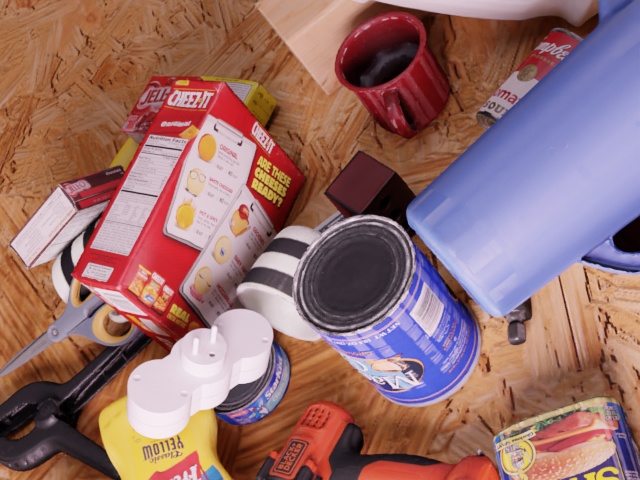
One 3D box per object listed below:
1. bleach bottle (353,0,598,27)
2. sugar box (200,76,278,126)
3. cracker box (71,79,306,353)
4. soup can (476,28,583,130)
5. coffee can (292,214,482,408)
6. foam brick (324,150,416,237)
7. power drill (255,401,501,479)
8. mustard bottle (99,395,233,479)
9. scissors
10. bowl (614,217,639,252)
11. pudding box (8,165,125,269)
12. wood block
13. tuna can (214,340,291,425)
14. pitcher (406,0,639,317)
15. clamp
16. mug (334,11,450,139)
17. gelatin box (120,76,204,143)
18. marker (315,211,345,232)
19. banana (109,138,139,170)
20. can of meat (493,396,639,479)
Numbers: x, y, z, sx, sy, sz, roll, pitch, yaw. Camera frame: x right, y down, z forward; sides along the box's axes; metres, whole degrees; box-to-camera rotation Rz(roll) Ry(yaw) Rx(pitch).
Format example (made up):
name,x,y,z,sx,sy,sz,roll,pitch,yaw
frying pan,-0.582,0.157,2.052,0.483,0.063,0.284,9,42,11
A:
name,x,y,z,sx,sy,sz,roll,pitch,yaw
bleach bottle,0.158,-0.243,0.982,0.251,0.068,0.102,16,89,8
sugar box,-0.123,-0.087,1.117,0.093,0.048,0.176,12,71,41
cracker box,-0.116,-0.016,0.985,0.072,0.164,0.213,11,67,34
soup can,0.193,-0.124,0.928,0.102,0.068,0.069,-47,48,-3
coffee can,0.056,0.059,0.843,0.103,0.140,0.103,-16,53,23
foam brick,0.051,-0.032,0.949,0.053,0.078,0.051,-51,49,-5
power drill,0.029,0.208,0.793,0.188,0.057,0.184,6,48,32
mustard bottle,-0.115,0.208,0.858,0.096,0.058,0.192,-16,51,-8
scissors,-0.241,0.099,1.042,0.096,0.016,0.202,47,115,16
bowl,0.266,-0.036,0.831,0.162,0.055,0.162,-16,53,23
pudding box,-0.250,-0.024,1.082,0.039,0.089,0.114,53,125,9
wood block,0.050,-0.260,1.093,0.206,0.090,0.090,-39,48,5
tuna can,-0.070,0.121,0.952,0.086,0.033,0.086,-16,53,23
pitcher,0.191,-0.050,0.769,0.243,0.145,0.149,-41,37,5
clamp,-0.249,0.164,1.034,0.210,0.036,0.164,-12,48,26
mug,0.074,-0.146,1.007,0.093,0.081,0.117,-22,51,18
gelatin box,-0.162,-0.137,1.127,0.089,0.030,0.073,11,67,46
marker,-0.007,0.001,1.002,0.121,0.020,0.020,-37,48,6
banana,-0.191,-0.087,1.168,0.070,0.037,0.197,18,71,27
can of meat,0.178,0.167,0.752,0.102,0.057,0.084,-22,48,18
